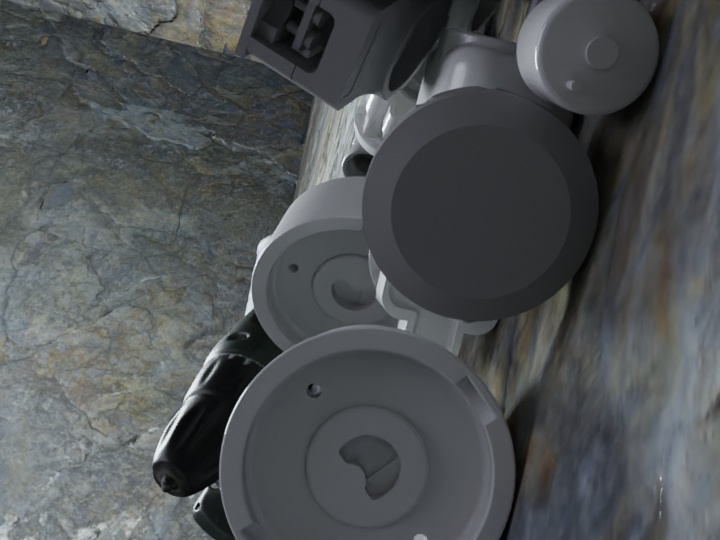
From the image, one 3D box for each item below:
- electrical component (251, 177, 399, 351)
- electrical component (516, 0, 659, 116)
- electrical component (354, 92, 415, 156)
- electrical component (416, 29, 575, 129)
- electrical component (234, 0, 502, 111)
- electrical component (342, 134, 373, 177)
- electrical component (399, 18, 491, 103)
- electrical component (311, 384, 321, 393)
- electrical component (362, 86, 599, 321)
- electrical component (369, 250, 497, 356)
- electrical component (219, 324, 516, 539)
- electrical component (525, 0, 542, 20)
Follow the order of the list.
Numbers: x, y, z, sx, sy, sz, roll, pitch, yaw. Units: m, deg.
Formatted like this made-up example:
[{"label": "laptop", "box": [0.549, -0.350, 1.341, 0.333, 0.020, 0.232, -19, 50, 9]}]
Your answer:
[{"label": "electrical component", "box": [0.000, 0.000, 0.587, 0.060, 0.108, 0.108, -76, 3, -53]}, {"label": "electrical component", "box": [0.074, -0.076, 0.371, 0.078, 0.040, 0.040, -104, 28, -76]}, {"label": "electrical component", "box": [0.028, -0.114, 0.770, 0.057, 0.058, 0.078, 116, 166, -52]}, {"label": "electrical component", "box": [0.055, -0.067, 0.457, 0.095, 0.054, 0.059, -107, 31, -77]}, {"label": "electrical component", "box": [0.032, -0.154, 0.491, 0.186, 0.060, 0.105, -45, -15, -51]}, {"label": "electrical component", "box": [0.010, -0.112, 1.004, 0.065, 0.044, 0.044, -77, 4, -48]}, {"label": "electrical component", "box": [0.047, -0.136, 0.648, 0.078, 0.058, 0.057, 111, 173, -51]}, {"label": "electrical component", "box": [-0.006, 0.108, 0.629, 0.108, 0.056, 0.108, -92, 16, -65]}, {"label": "electrical component", "box": [0.042, -0.026, 0.384, 0.051, 0.080, 0.080, -80, 5, -73]}, {"label": "electrical component", "box": [0.035, -0.003, 0.493, 0.057, 0.058, 0.078, -129, 52, -78]}, {"label": "electrical component", "box": [0.003, 0.072, 0.420, 0.060, 0.108, 0.108, -81, 4, -86]}, {"label": "electrical component", "box": [0.079, -0.122, 0.398, 0.055, 0.048, 0.066, -76, 2, -80]}]
